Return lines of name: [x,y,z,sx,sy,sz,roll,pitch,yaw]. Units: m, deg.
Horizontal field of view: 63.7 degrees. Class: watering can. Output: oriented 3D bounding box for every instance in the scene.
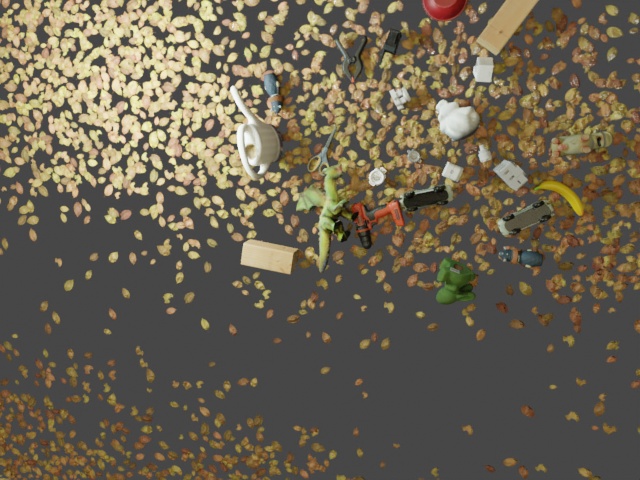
watering can: [-0.240,-0.404,1.941,0.103,0.226,0.346,-5,98,29]

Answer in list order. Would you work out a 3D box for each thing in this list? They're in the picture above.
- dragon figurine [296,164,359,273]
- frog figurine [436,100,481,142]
dragon figurine: [0.006,-0.101,1.998,0.246,0.122,0.405,36,109,31]
frog figurine: [0.491,-0.439,1.852,0.136,0.125,0.158,-29,105,33]
